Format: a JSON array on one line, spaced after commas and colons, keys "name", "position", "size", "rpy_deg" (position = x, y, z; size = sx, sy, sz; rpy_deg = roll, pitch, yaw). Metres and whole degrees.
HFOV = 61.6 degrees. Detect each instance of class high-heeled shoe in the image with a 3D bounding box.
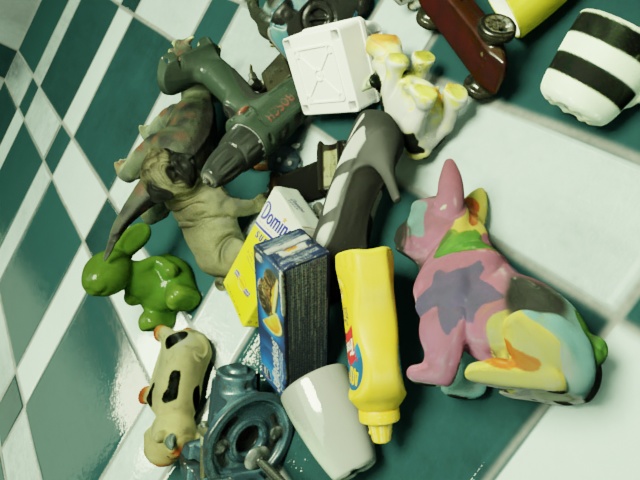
[{"name": "high-heeled shoe", "position": [0.023, -0.034, 0.645], "size": [0.248, 0.086, 0.145], "rpy_deg": [-53, 38, 36]}]

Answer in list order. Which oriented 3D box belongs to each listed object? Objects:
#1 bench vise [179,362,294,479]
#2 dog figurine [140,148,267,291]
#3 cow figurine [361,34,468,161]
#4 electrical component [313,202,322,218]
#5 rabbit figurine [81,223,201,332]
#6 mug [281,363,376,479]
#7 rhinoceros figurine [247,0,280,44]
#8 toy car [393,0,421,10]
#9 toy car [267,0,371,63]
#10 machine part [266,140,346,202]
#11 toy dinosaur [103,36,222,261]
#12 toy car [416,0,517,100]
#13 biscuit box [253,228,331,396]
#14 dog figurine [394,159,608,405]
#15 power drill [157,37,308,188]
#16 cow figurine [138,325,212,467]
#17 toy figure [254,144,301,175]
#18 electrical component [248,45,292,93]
[{"name": "bench vise", "position": [-0.085, 0.272, 0.622], "size": [0.241, 0.128, 0.223], "rpy_deg": [16, 89, 50]}, {"name": "dog figurine", "position": [-0.181, -0.026, 0.771], "size": [0.121, 0.190, 0.172], "rpy_deg": [-17, 65, 39]}, {"name": "cow figurine", "position": [0.100, -0.175, 0.645], "size": [0.098, 0.068, 0.167], "rpy_deg": [103, 151, -44]}, {"name": "electrical component", "position": [-0.001, -0.002, 0.710], "size": [0.063, 0.021, 0.094], "rpy_deg": [-41, 50, 24]}, {"name": "rabbit figurine", "position": [-0.292, 0.051, 0.860], "size": [0.121, 0.170, 0.159], "rpy_deg": [-31, 56, 32]}, {"name": "mug", "position": [0.026, 0.195, 0.581], "size": [0.110, 0.080, 0.107], "rpy_deg": [-23, 61, -8]}, {"name": "rhinoceros figurine", "position": [-0.037, -0.404, 0.859], "size": [0.190, 0.073, 0.112], "rpy_deg": [-45, 48, 23]}, {"name": "toy car", "position": [0.161, -0.376, 0.658], "size": [0.201, 0.073, 0.056], "rpy_deg": [-47, 48, 21]}, {"name": "toy car", "position": [-0.008, -0.331, 0.787], "size": [0.161, 0.109, 0.103], "rpy_deg": [-50, 29, 6]}, {"name": "machine part", "position": [-0.015, -0.085, 0.745], "size": [0.139, 0.039, 0.084], "rpy_deg": [-18, 71, 36]}, {"name": "toy dinosaur", "position": [-0.226, -0.156, 0.866], "size": [0.192, 0.131, 0.405], "rpy_deg": [-32, 41, 40]}, {"name": "toy car", "position": [0.163, -0.243, 0.603], "size": [0.053, 0.089, 0.202], "rpy_deg": [-14, 55, -11]}, {"name": "biscuit box", "position": [-0.031, 0.090, 0.601], "size": [0.059, 0.063, 0.202], "rpy_deg": [39, 139, 42]}, {"name": "dog figurine", "position": [0.153, 0.032, 0.495], "size": [0.192, 0.108, 0.219], "rpy_deg": [-11, 65, 41]}, {"name": "power drill", "position": [-0.135, -0.191, 0.758], "size": [0.207, 0.085, 0.232], "rpy_deg": [36, 57, 21]}, {"name": "cow figurine", "position": [-0.205, 0.226, 0.779], "size": [0.127, 0.085, 0.195], "rpy_deg": [-1, 73, 50]}, {"name": "toy figure", "position": [-0.089, -0.135, 0.822], "size": [0.155, 0.058, 0.064], "rpy_deg": [29, 134, 44]}, {"name": "electrical component", "position": [-0.073, -0.266, 0.861], "size": [0.102, 0.045, 0.078], "rpy_deg": [-33, 53, 30]}]
